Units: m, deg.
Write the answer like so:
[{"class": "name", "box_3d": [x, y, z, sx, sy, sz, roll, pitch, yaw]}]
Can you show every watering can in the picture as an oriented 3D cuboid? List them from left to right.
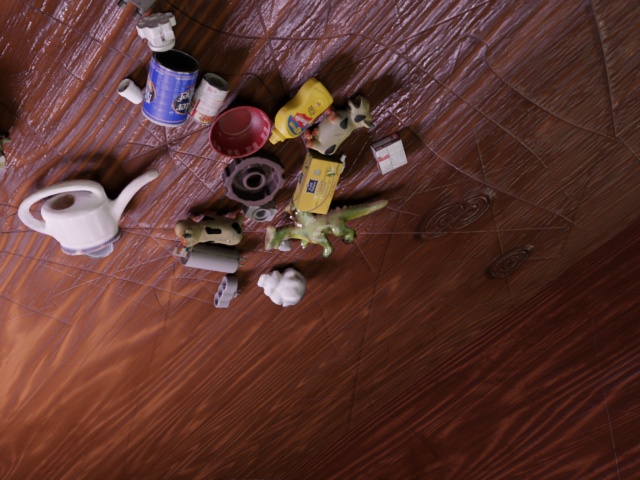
[{"class": "watering can", "box_3d": [-0.572, -0.073, 1.325, 0.349, 0.106, 0.219, -13, 140, -12]}]

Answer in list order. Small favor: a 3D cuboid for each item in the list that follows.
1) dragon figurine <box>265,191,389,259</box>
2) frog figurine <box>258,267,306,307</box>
[{"class": "dragon figurine", "box_3d": [0.005, -0.082, 1.619, 0.410, 0.124, 0.238, -36, 131, 0]}, {"class": "frog figurine", "box_3d": [-0.129, 0.154, 1.795, 0.157, 0.123, 0.138, 42, 76, -38]}]
